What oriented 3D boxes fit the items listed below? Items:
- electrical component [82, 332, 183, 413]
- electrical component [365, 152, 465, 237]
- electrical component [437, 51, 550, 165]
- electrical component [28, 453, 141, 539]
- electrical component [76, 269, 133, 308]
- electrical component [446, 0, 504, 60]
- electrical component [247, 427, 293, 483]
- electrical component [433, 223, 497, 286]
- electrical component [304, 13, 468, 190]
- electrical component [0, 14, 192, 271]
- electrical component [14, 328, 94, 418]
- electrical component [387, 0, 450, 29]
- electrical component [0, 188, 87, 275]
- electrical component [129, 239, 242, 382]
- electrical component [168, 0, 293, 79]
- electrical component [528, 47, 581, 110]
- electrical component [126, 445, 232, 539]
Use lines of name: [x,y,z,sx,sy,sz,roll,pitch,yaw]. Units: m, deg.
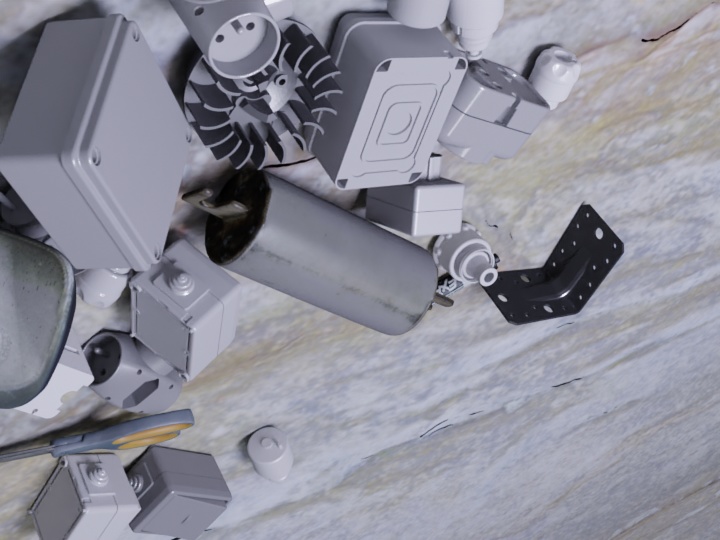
electrical component: [-0.166,0.070,0.842,0.079,0.043,0.077,-40,145,9]
electrical component: [0.043,-0.071,0.827,0.047,0.066,0.076,-6,108,-33]
electrical component: [0.087,-0.120,0.805,0.095,0.053,0.059,8,128,-43]
electrical component: [-0.234,0.203,0.931,0.061,0.061,0.096,8,128,-43]
electrical component: [-0.174,-0.005,0.754,0.035,0.035,0.061,17,119,-48]
electrical component: [0.079,-0.178,0.740,0.040,0.040,0.078,-24,144,-14]
electrical component: [-0.084,0.185,1.046,0.040,0.040,0.078,-25,144,-11]
electrical component: [0.096,-0.008,0.934,0.048,0.062,0.048,-14,125,-21]
electrical component: [0.015,-0.118,0.747,0.078,0.057,0.113,-8,138,-32]
electrical component: [-0.149,-0.071,0.623,0.056,0.108,0.108,-1,147,14]
electrical component: [-0.242,0.059,0.758,0.050,0.055,0.089,-41,144,11]
electrical component: [0.042,-0.193,0.694,0.040,0.040,0.078,-14,140,-25]
electrical component: [-0.202,-0.034,0.688,0.077,0.044,0.079,-33,144,0]
electrical component: [-0.125,0.024,0.781,0.061,0.062,0.096,-45,165,-31]
electrical component: [-0.065,-0.157,0.620,0.079,0.077,0.044,-25,144,-12]
electrical component: [0.147,-0.142,0.843,0.035,0.035,0.061,-10,141,-30]
electrical component: [-0.174,0.205,0.982,0.061,0.061,0.096,-46,143,17]
